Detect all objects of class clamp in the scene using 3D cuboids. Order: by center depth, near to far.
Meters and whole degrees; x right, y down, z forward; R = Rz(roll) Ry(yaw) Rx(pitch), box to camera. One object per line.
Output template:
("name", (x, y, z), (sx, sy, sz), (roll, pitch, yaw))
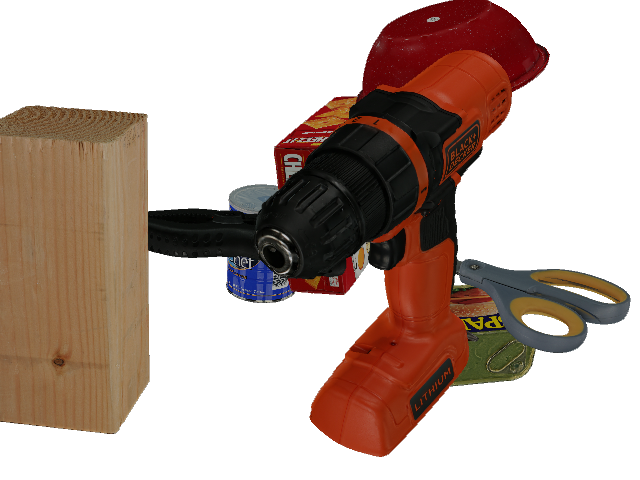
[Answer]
("clamp", (-0.072, -0.003, 0.902), (0.210, 0.036, 0.164), (2, 13, -5))

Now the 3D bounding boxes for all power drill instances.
("power drill", (0.032, 0.017, 0.531), (0.057, 0.188, 0.184), (25, 43, 27))

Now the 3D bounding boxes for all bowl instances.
("bowl", (0.100, -0.155, 0.867), (0.162, 0.055, 0.162), (-15, 24, 7))

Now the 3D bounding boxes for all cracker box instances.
("cracker box", (0.020, -0.057, 1.182), (0.072, 0.164, 0.213), (1, 21, 20))

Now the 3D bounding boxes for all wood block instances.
("wood block", (-0.174, 0.018, 0.741), (0.091, 0.206, 0.090), (5, 20, 6))

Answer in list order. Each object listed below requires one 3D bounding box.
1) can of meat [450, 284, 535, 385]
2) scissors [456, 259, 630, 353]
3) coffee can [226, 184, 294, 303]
("can of meat", (0.135, 0.085, 0.988), (0.102, 0.057, 0.084), (-4, 31, -14))
("scissors", (0.107, 0.033, 0.734), (0.202, 0.016, 0.096), (11, 31, 21))
("coffee can", (-0.081, 0.004, 1.516), (0.103, 0.140, 0.103), (3, 24, -2))
